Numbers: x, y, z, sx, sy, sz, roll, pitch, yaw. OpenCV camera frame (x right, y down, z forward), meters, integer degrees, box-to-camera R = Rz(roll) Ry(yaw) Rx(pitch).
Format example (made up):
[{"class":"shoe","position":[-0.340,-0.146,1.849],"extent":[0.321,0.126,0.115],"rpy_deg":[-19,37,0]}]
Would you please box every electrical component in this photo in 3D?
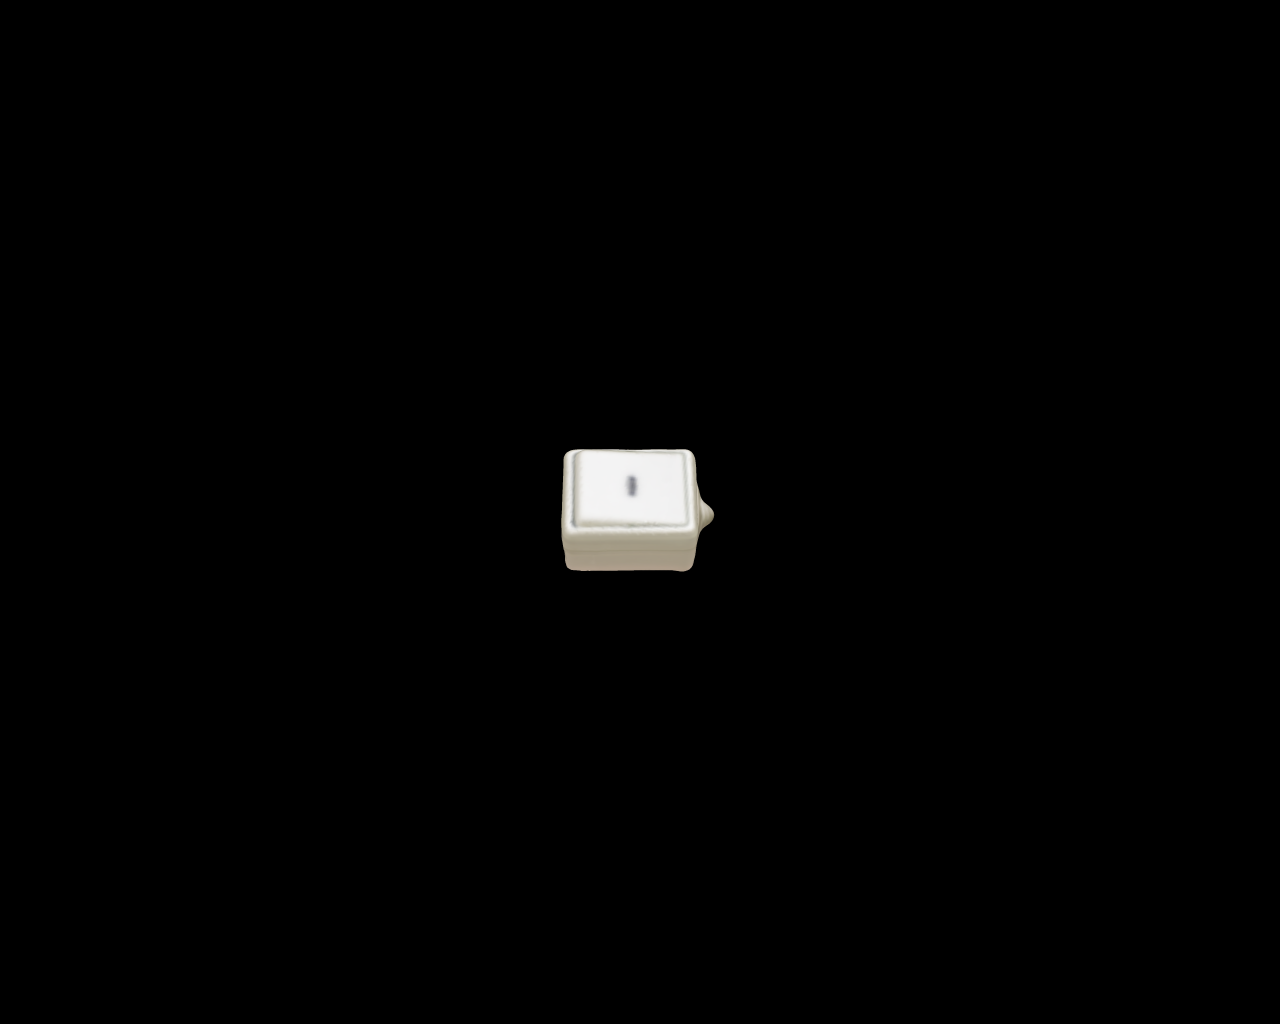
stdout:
[{"class":"electrical component","position":[0.001,-0.003,0.650],"extent":[0.096,0.062,0.061],"rpy_deg":[0,-28,0]}]
